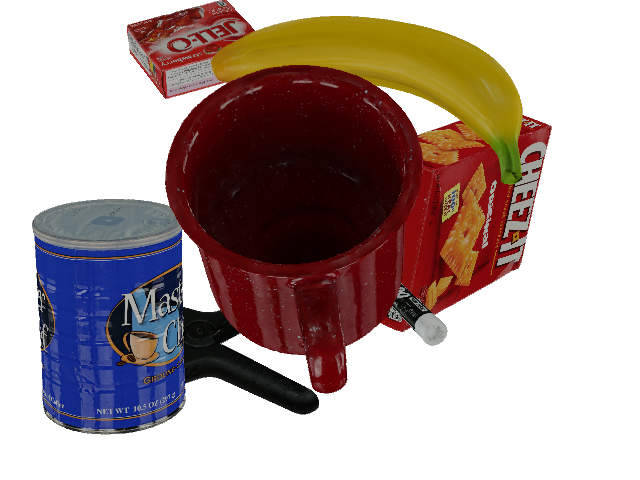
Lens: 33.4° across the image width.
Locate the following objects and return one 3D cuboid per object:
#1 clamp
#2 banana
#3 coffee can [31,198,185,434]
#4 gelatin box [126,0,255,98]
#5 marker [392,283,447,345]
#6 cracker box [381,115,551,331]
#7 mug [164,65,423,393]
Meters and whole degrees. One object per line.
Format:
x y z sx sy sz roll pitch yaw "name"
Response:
-0.102 0.099 0.955 0.209 0.036 0.164 -4 37 -12 "clamp"
0.033 -0.094 0.596 0.198 0.069 0.037 21 -30 24 "banana"
-0.148 0.051 0.756 0.103 0.140 0.103 1 17 -1 "coffee can"
-0.095 -0.150 0.827 0.089 0.030 0.073 -20 46 -21 "gelatin box"
0.058 0.041 0.796 0.020 0.020 0.121 0 24 -25 "marker"
0.128 -0.025 1.014 0.072 0.164 0.213 26 31 33 "cracker box"
-0.005 0.003 0.410 0.093 0.117 0.081 -12 -31 -3 "mug"
